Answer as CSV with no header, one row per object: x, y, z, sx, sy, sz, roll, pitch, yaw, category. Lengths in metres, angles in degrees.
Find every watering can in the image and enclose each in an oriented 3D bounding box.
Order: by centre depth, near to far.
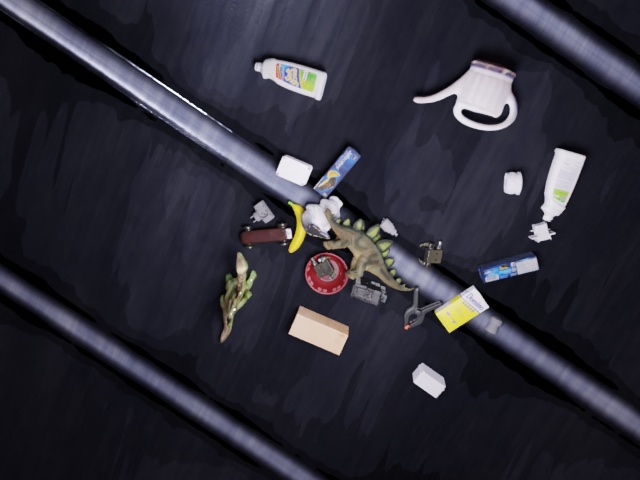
0.513,-0.506,1.748,0.348,0.105,0.222,19,101,2,watering can

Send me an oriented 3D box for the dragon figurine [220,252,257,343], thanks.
-0.324,0.236,1.889,0.122,0.245,0.407,14,100,-3,dragon figurine

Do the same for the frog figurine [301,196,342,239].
0.006,-0.094,1.875,0.136,0.122,0.162,31,67,-27,frog figurine
